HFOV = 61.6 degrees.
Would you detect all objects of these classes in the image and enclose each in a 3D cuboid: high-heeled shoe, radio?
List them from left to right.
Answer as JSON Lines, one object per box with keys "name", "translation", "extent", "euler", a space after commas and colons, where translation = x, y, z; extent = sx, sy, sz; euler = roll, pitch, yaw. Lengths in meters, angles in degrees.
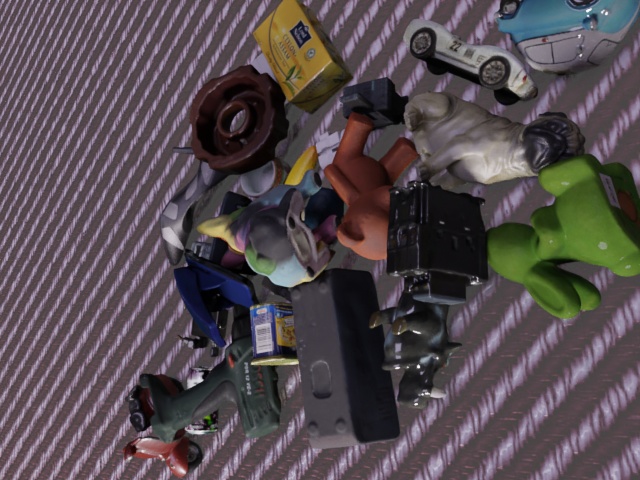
{"name": "high-heeled shoe", "translation": [-0.205, -0.066, 0.974], "extent": [0.145, 0.086, 0.248], "euler": [8, 104, 6]}
{"name": "radio", "translation": [0.032, 0.153, 0.712], "extent": [0.073, 0.131, 0.229], "euler": [-19, 71, 29]}

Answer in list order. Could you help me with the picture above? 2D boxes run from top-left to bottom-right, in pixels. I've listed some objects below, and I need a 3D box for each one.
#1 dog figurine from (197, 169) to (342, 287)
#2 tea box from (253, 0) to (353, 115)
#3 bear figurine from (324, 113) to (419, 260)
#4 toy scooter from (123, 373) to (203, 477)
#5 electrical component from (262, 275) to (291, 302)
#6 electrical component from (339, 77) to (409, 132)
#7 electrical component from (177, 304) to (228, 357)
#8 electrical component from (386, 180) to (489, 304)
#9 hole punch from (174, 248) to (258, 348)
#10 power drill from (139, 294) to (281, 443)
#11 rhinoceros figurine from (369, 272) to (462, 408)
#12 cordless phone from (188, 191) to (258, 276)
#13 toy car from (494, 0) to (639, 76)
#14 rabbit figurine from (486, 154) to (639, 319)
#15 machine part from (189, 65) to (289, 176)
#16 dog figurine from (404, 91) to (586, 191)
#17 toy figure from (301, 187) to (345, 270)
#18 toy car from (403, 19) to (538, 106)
{"name": "dog figurine", "translation": [-0.087, 0.000, 0.743], "extent": [0.219, 0.191, 0.108], "euler": [-17, 116, 33]}
{"name": "tea box", "translation": [-0.031, -0.303, 0.879], "extent": [0.098, 0.068, 0.170], "euler": [-40, 61, 23]}
{"name": "bear figurine", "translation": [0.072, -0.064, 0.699], "extent": [0.132, 0.120, 0.196], "euler": [-58, 21, 22]}
{"name": "toy scooter", "translation": [-0.277, 0.309, 0.897], "extent": [0.075, 0.135, 0.184], "euler": [-43, 59, 23]}
{"name": "electrical component", "translation": [-0.066, 0.058, 0.865], "extent": [0.094, 0.021, 0.063], "euler": [28, 98, 35]}
{"name": "electrical component", "translation": [0.069, -0.195, 0.759], "extent": [0.075, 0.119, 0.047], "euler": [-6, 77, 37]}
{"name": "electrical component", "translation": [-0.203, 0.144, 0.929], "extent": [0.078, 0.045, 0.102], "euler": [9, 87, 37]}
{"name": "electrical component", "translation": [0.138, 0.006, 0.626], "extent": [0.058, 0.115, 0.134], "euler": [-19, 66, 58]}
{"name": "hole punch", "translation": [-0.165, 0.089, 0.795], "extent": [0.116, 0.142, 0.092], "euler": [27, 69, 14]}
{"name": "power drill", "translation": [-0.167, 0.208, 0.840], "extent": [0.207, 0.086, 0.232], "euler": [-19, 66, -7]}
{"name": "rhinoceros figurine", "translation": [0.125, 0.112, 0.676], "extent": [0.073, 0.112, 0.190], "euler": [-16, 55, 58]}
{"name": "cordless phone", "translation": [-0.173, -0.006, 0.925], "extent": [0.184, 0.088, 0.146], "euler": [4, 81, 56]}
{"name": "toy car", "translation": [0.289, -0.246, 0.629], "extent": [0.162, 0.109, 0.102], "euler": [4, 101, 44]}
{"name": "rabbit figurine", "translation": [0.270, 0.005, 0.607], "extent": [0.170, 0.121, 0.159], "euler": [-31, 71, 47]}
{"name": "machine part", "translation": [-0.131, -0.190, 0.869], "extent": [0.180, 0.056, 0.179], "euler": [-7, 75, 27]}
{"name": "dog figurine", "translation": [0.213, -0.139, 0.675], "extent": [0.191, 0.121, 0.172], "euler": [-15, 75, 17]}
{"name": "toy figure", "translation": [-0.001, -0.002, 0.810], "extent": [0.064, 0.057, 0.154], "euler": [17, 96, 42]}
{"name": "toy car", "translation": [0.195, -0.234, 0.705], "extent": [0.202, 0.073, 0.056], "euler": [37, 104, 34]}
